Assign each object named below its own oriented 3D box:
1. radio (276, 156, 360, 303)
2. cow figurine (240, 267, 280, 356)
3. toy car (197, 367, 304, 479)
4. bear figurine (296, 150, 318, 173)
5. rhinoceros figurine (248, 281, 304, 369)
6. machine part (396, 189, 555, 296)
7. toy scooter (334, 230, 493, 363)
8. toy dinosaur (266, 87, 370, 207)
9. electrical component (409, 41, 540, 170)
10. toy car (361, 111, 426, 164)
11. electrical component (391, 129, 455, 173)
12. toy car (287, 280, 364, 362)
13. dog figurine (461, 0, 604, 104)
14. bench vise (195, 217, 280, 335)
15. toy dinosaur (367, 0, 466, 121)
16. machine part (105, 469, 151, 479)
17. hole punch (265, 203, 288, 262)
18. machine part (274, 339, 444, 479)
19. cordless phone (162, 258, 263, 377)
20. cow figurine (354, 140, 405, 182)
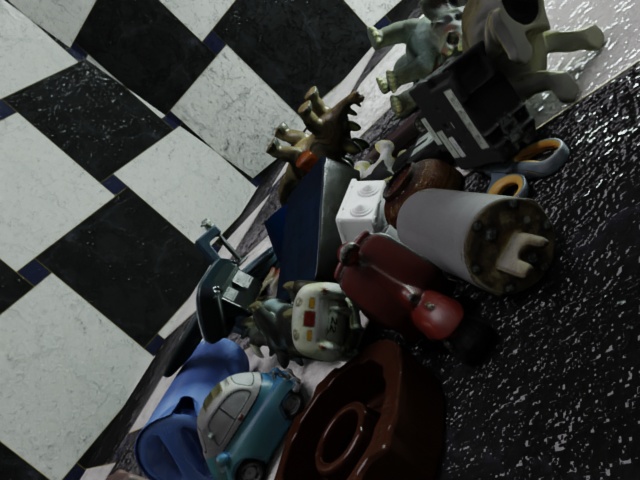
[{"bbox_3d":[-0.002,-0.002,0.827,0.131,0.073,0.230,-43,33,47],"label":"radio"},{"bbox_3d":[-0.077,0.115,0.903,0.127,0.085,0.195,-58,10,-5],"label":"cow figurine"},{"bbox_3d":[-0.096,0.221,0.662,0.161,0.103,0.109,-58,14,-5],"label":"toy car"},{"bbox_3d":[-0.027,-0.062,1.091,0.196,0.131,0.120,-49,41,-2],"label":"bear figurine"},{"bbox_3d":[-0.037,0.118,0.720,0.073,0.112,0.190,-35,15,-32],"label":"rhinoceros figurine"},{"bbox_3d":[0.129,-0.006,0.484,0.079,0.079,0.243,-54,12,1],"label":"machine part"},{"bbox_3d":[0.062,0.040,0.478,0.075,0.135,0.184,-56,11,-2],"label":"toy scooter"},{"bbox_3d":[-0.017,-0.181,1.190,0.471,0.198,0.105,-36,23,55],"label":"toy dinosaur"},{"bbox_3d":[0.158,-0.137,0.578,0.058,0.114,0.134,-36,10,-4],"label":"electrical component"},{"bbox_3d":[0.140,-0.169,0.919,0.202,0.053,0.089,-38,16,39],"label":"toy car"},{"bbox_3d":[0.153,-0.118,0.750,0.119,0.048,0.075,-39,19,52],"label":"electrical component"},{"bbox_3d":[0.012,0.087,0.550,0.201,0.056,0.073,42,-128,-71],"label":"toy car"},{"bbox_3d":[0.184,-0.207,0.610,0.121,0.172,0.191,-47,17,-20],"label":"dog figurine"},{"bbox_3d":[-0.163,0.068,1.036,0.223,0.240,0.129,-40,7,-8],"label":"bench vise"},{"bbox_3d":[0.195,-0.318,0.943,0.192,0.131,0.404,-22,-4,8],"label":"toy dinosaur"},{"bbox_3d":[-0.157,0.308,0.426,0.087,0.201,0.201,-35,23,52],"label":"machine part"},{"bbox_3d":[-0.032,-0.018,0.979,0.115,0.092,0.142,-51,40,26],"label":"hole punch"},{"bbox_3d":[0.029,0.170,0.444,0.179,0.056,0.179,-50,13,15],"label":"machine part"},{"bbox_3d":[-0.183,0.131,0.864,0.184,0.089,0.147,-53,7,19],"label":"cordless phone"},{"bbox_3d":[0.081,-0.082,0.888,0.167,0.068,0.098,-42,26,50],"label":"cow figurine"}]
